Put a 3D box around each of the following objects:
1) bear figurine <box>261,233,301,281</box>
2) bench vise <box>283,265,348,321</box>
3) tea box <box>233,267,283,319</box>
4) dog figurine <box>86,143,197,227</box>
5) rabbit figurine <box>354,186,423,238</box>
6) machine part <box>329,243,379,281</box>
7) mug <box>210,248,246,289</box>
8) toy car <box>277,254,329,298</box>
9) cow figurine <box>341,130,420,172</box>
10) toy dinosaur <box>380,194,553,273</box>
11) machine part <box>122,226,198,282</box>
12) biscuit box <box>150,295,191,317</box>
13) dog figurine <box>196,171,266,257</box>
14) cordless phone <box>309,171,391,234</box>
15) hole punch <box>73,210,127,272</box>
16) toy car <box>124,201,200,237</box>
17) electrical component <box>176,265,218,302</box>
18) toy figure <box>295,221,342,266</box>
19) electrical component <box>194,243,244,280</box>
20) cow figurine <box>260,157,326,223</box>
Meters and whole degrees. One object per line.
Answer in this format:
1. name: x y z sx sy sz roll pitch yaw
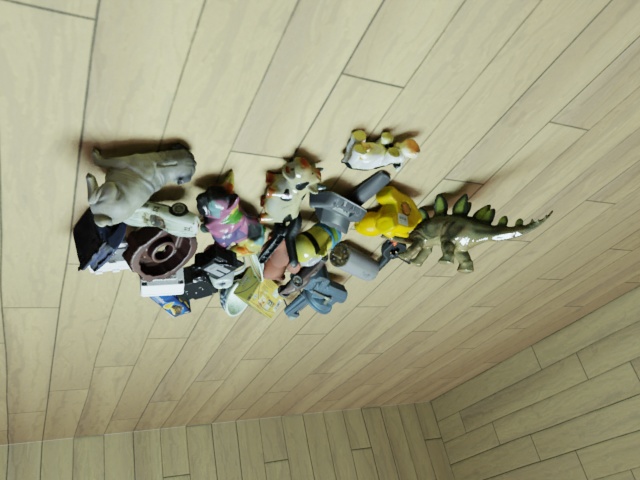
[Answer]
1. bear figurine: -0.121 0.059 1.466 0.120 0.132 0.196 38 129 -6
2. bench vise: -0.039 0.179 1.704 0.223 0.129 0.240 17 131 -43
3. tea box: -0.180 0.161 1.622 0.068 0.098 0.169 23 162 28
4. dog figurine: -0.342 -0.105 1.053 0.191 0.172 0.121 -5 161 -1
5. rabbit figurine: 0.172 -0.059 1.422 0.162 0.122 0.173 4 161 -44
6. machine part: 0.105 0.068 1.612 0.079 0.079 0.243 -29 146 25
7. mug: -0.255 0.075 1.449 0.109 0.107 0.080 0 149 -18
8. toy car: -0.045 0.100 1.532 0.089 0.053 0.202 -36 -174 44
9. cow figurine: 0.136 -0.187 1.201 0.167 0.068 0.098 1 152 -18
10. toy dinosaur: 0.360 -0.019 1.411 0.472 0.198 0.105 5 167 40
11. machine part: -0.384 0.020 1.296 0.179 0.056 0.179 -31 148 -22
12. biscuit box: -0.441 0.157 1.557 0.059 0.063 0.202 -17 151 4
13. dog figurine: -0.199 -0.058 1.250 0.191 0.108 0.219 1 145 -23
14. cordless phone: 0.079 -0.112 1.317 0.184 0.089 0.146 -41 141 21
15. hole punch: -0.498 0.005 1.231 0.142 0.116 0.092 -35 152 33
16. toy car: -0.367 -0.055 1.190 0.202 0.056 0.073 12 148 -1
17. electrical component: -0.359 0.126 1.544 0.115 0.058 0.134 -15 150 6
18. toy figure: -0.005 -0.003 1.386 0.180 0.089 0.082 -45 176 -37
19. electrical component: -0.232 0.058 1.272 0.075 0.048 0.119 -25 144 25
20. cow figurine: -0.064 -0.112 1.233 0.127 0.085 0.194 4 144 -16
